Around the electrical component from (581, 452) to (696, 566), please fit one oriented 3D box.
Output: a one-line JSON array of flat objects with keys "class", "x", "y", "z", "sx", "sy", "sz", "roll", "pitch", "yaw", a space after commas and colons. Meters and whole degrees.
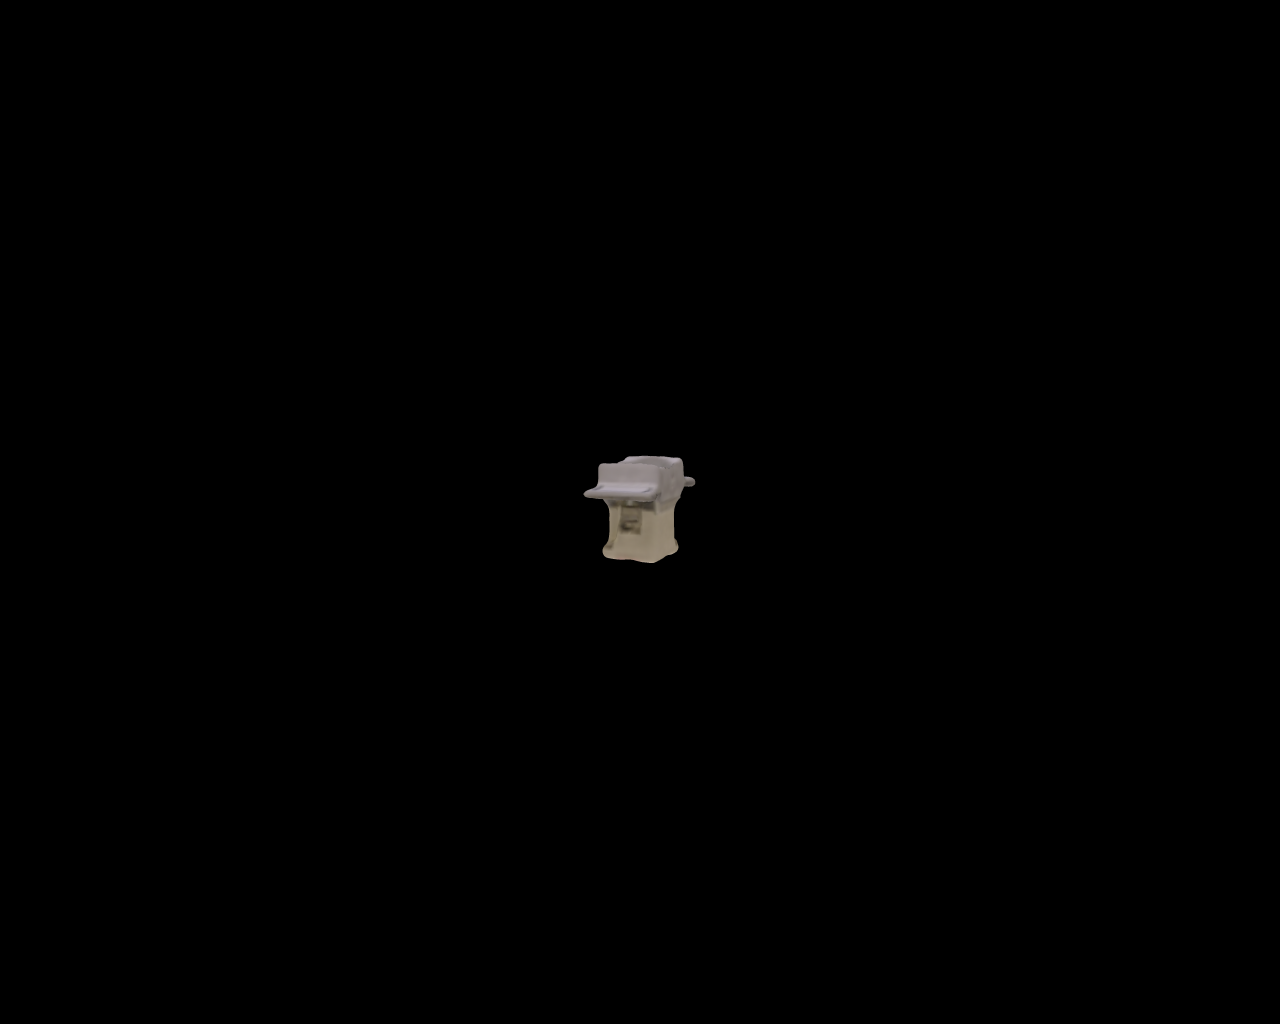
[{"class": "electrical component", "x": 0.001, "y": -0.003, "z": 0.650, "sx": 0.042, "sy": 0.063, "sz": 0.081, "roll": 4, "pitch": 10, "yaw": 23}]
